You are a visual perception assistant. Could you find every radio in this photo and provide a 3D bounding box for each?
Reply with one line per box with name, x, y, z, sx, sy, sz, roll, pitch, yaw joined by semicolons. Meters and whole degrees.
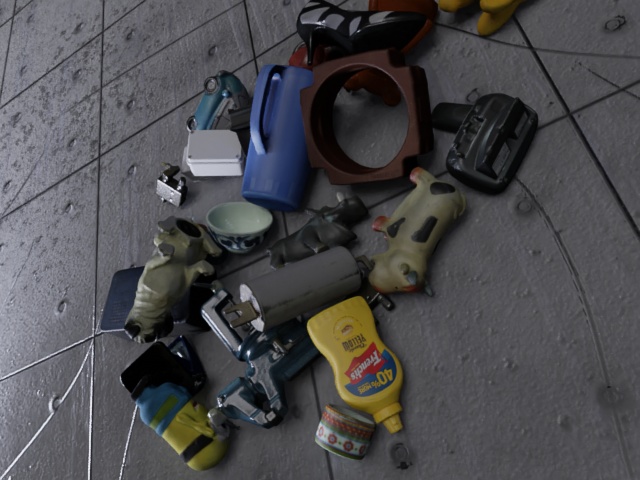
radio;-0.311;0.116;1.038;0.230;0.073;0.131;-10;63;26

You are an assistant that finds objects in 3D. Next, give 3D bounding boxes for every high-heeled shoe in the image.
high-heeled shoe;0.065;-0.374;0.905;0.249;0.086;0.145;-5;66;30

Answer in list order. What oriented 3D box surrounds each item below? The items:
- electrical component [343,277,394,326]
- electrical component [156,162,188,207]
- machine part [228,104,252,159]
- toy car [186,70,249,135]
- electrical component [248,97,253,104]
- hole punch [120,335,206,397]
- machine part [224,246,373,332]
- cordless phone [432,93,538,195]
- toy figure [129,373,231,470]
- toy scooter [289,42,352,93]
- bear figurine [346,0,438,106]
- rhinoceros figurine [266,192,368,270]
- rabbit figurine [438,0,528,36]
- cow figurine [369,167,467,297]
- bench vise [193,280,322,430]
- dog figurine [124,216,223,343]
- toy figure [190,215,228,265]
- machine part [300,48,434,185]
electrical component;0.070;0.091;0.842;0.063;0.021;0.094;-49;52;4
electrical component;-0.314;-0.116;1.139;0.078;0.102;0.045;27;51;4
machine part;-0.127;-0.195;1.043;0.084;0.039;0.138;-15;93;-6
toy car;-0.198;-0.262;1.124;0.103;0.109;0.161;33;97;21
electrical component;-0.106;-0.279;1.106;0.075;0.047;0.119;-14;64;26
hole punch;-0.268;0.243;0.955;0.142;0.092;0.116;-41;85;7
machine part;-0.027;0.069;0.797;0.243;0.079;0.079;-21;48;-25
cordless phone;0.226;-0.159;0.837;0.184;0.088;0.146;23;83;48
toy figure;-0.226;0.292;0.868;0.180;0.082;0.089;33;102;4
toy scooter;0.023;-0.332;1.035;0.184;0.075;0.135;-11;64;22
bear figurine;0.129;-0.351;0.968;0.120;0.132;0.195;20;112;4
rhinoceros figurine;-0.002;-0.003;0.904;0.190;0.073;0.112;-34;44;17
rabbit figurine;0.291;-0.435;0.893;0.173;0.121;0.162;9;76;15
cow figurine;0.144;-0.001;0.803;0.195;0.085;0.127;-53;46;0
bench vise;-0.115;0.168;0.848;0.223;0.128;0.241;-43;70;-2
dog figurine;-0.273;0.068;0.942;0.190;0.121;0.172;-52;15;22
toy figure;-0.239;0.001;1.053;0.155;0.064;0.057;30;124;42
machine part;0.077;-0.196;0.877;0.202;0.087;0.200;-4;101;28
